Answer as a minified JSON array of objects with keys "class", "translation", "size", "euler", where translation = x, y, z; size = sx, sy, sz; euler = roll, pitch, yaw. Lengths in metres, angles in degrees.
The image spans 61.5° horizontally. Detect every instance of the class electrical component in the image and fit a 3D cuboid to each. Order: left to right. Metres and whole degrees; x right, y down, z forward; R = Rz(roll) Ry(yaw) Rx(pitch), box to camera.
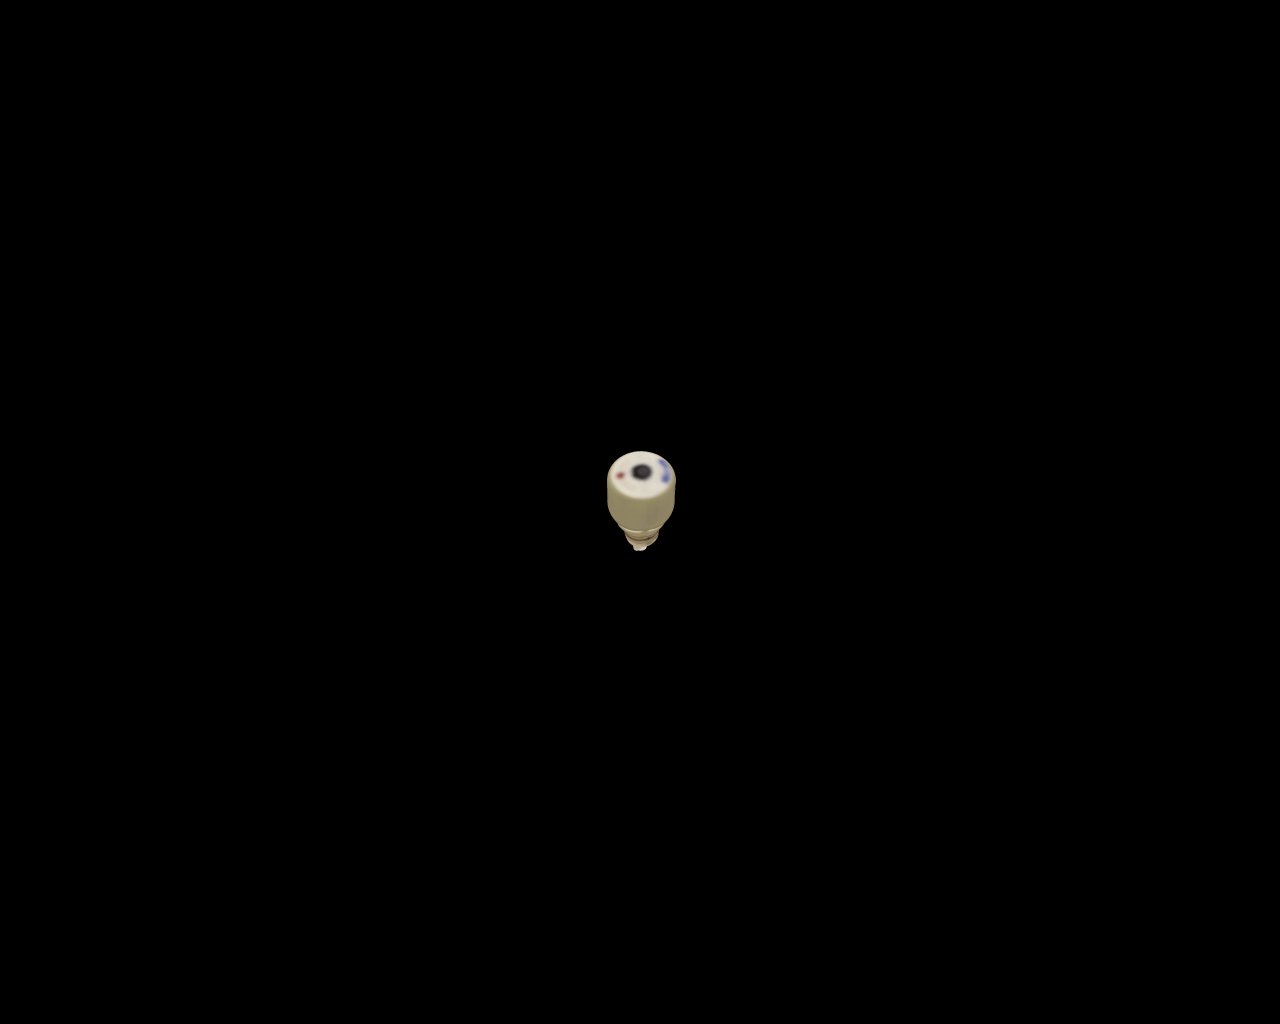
[{"class":"electrical component","translation":[0.001,-0.003,0.650],"size":[0.040,0.040,0.078],"euler":[0,-38,0]}]
